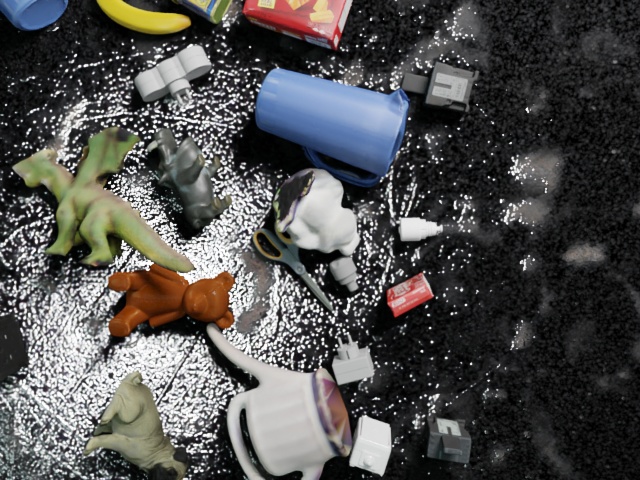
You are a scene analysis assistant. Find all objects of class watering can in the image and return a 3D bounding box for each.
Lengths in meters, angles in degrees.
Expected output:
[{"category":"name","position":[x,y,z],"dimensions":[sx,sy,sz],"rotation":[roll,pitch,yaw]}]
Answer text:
[{"category":"watering can","position":[-0.073,0.292,0.933],"dimensions":[0.223,0.349,0.104],"rotation":[-20,-6,9]}]

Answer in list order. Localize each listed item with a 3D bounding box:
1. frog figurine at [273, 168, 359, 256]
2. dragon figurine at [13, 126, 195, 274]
[{"category":"frog figurine","position":[0.003,-0.045,0.903],"dimensions":[0.158,0.138,0.123],"rotation":[27,-9,-35]},{"category":"dragon figurine","position":[-0.379,-0.084,0.912],"dimensions":[0.411,0.243,0.122],"rotation":[7,1,18]}]
